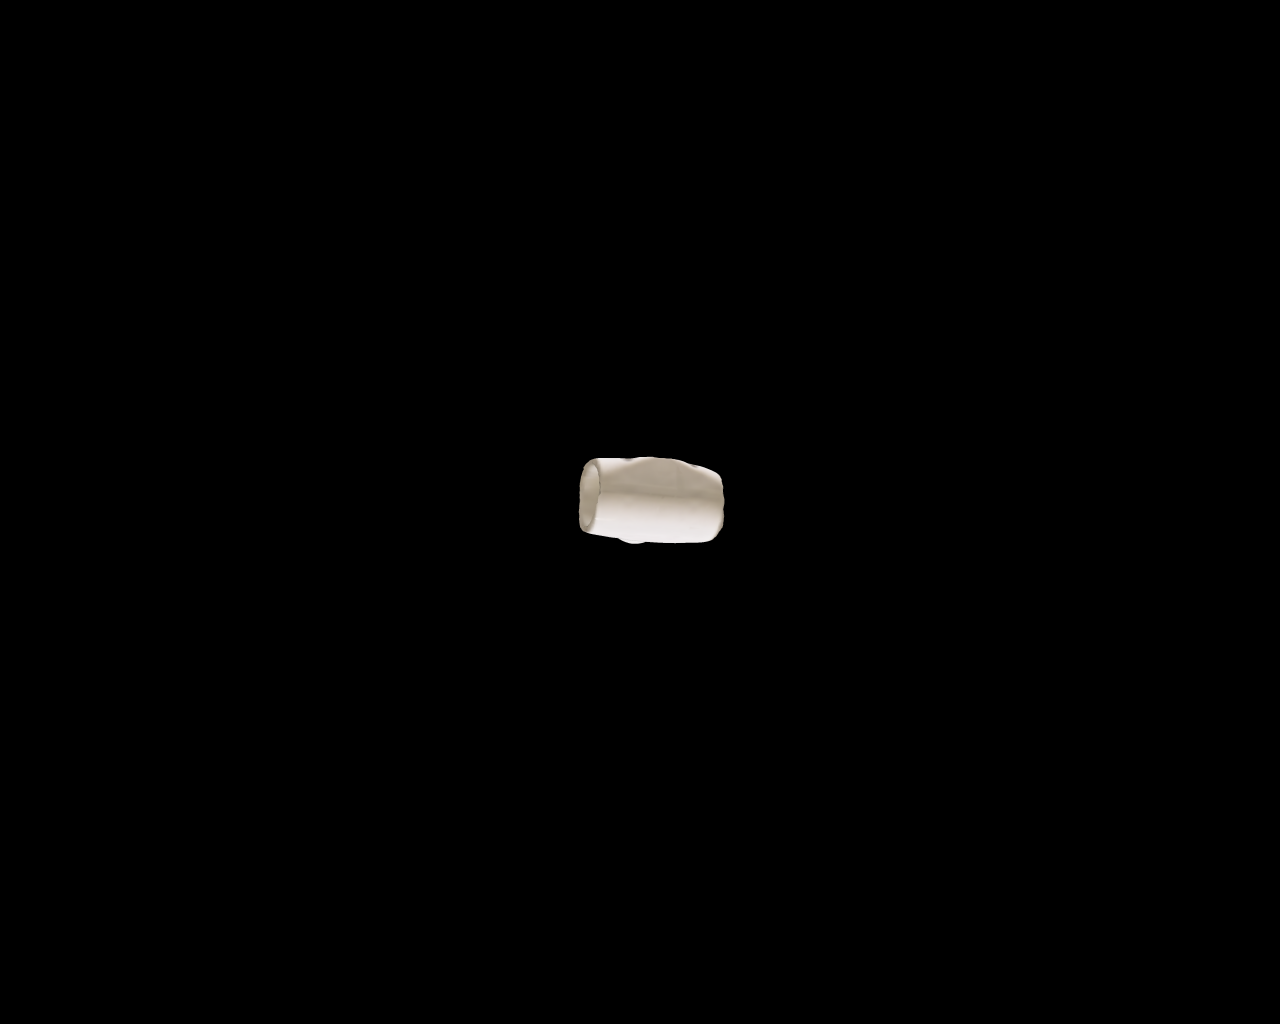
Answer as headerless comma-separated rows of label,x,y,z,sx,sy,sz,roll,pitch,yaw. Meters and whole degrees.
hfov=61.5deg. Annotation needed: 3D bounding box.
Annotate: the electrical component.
electrical component,0.001,-0.003,0.650,0.077,0.044,0.079,5,-15,-18
